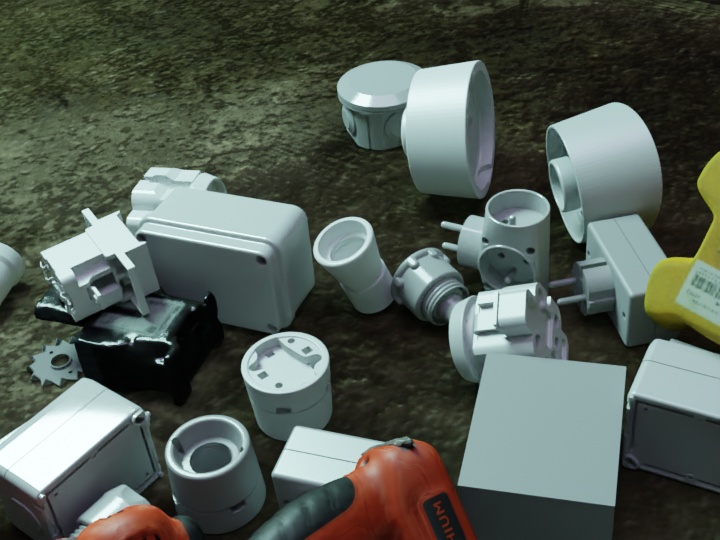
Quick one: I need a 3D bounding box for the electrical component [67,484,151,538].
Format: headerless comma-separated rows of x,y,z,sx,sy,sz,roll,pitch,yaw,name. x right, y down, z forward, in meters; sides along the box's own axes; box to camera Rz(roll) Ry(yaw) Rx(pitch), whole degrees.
-0.144,0.155,0.603,0.043,0.043,0.062,24,49,32,electrical component

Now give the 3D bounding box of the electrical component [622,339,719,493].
0.207,0.086,0.623,0.096,0.061,0.061,14,43,24,electrical component

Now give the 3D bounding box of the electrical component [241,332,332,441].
-0.045,0.075,0.684,0.055,0.047,0.055,-4,39,3,electrical component

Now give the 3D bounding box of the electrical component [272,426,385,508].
-0.017,0.136,0.606,0.066,0.047,0.076,8,43,18,electrical component

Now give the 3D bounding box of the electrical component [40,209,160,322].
-0.177,-0.001,0.725,0.064,0.042,0.081,-26,43,-21,electrical component

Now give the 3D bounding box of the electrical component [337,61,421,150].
0.022,-0.146,0.944,0.080,0.051,0.080,-4,39,3,electrical component

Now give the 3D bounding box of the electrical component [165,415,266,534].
-0.086,0.119,0.635,0.055,0.047,0.055,-4,39,3,electrical component

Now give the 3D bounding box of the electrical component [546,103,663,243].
0.176,-0.069,0.791,0.064,0.099,0.099,-14,39,0,electrical component

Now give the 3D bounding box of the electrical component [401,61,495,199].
0.067,-0.110,0.853,0.060,0.108,0.108,1,39,19,electrical component

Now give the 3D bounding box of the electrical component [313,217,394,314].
0.000,0.000,0.755,0.044,0.065,0.044,-15,46,16,electrical component

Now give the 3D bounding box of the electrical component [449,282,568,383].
0.093,0.043,0.688,0.057,0.078,0.058,-9,58,28,electrical component

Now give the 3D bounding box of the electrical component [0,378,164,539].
-0.167,0.112,0.645,0.061,0.061,0.096,22,47,31,electrical component

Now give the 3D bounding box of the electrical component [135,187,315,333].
-0.096,-0.007,0.768,0.113,0.078,0.057,10,39,20,electrical component

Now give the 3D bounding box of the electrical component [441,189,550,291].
0.093,-0.016,0.753,0.079,0.077,0.044,14,44,24,electrical component

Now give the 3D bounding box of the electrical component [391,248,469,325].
0.055,0.018,0.744,0.048,0.048,0.062,-27,50,-23,electrical component

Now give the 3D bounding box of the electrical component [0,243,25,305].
-0.280,0.008,0.808,0.040,0.040,0.046,4,46,13,electrical component

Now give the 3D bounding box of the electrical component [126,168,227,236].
-0.139,-0.048,0.841,0.057,0.058,0.078,4,36,15,electrical component

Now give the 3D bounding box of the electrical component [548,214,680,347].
0.168,0.010,0.734,0.076,0.047,0.083,-10,39,-5,electrical component
